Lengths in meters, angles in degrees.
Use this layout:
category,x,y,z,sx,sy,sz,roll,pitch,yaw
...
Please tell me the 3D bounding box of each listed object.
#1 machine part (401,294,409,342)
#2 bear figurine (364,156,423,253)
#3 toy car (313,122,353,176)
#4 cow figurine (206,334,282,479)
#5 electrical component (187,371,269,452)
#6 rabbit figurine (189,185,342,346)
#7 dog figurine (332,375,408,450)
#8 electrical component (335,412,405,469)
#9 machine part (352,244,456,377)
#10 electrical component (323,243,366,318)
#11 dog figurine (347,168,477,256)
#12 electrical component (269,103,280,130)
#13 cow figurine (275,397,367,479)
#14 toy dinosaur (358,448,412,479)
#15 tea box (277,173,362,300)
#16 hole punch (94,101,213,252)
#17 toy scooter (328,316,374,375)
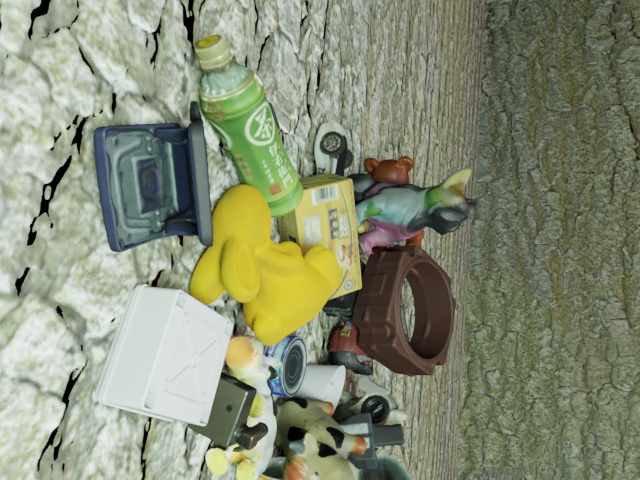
category,x,y,z,sx,sy,sz,roll,pitch,yaw
machine part,0.137,0.144,1.102,0.179,0.056,0.179,-14,95,-89
bear figurine,0.153,-0.072,1.116,0.132,0.120,0.195,-67,148,-33
toy car,0.013,-0.089,0.864,0.073,0.056,0.201,39,57,-69
cow figurine,-0.081,0.193,0.646,0.098,0.068,0.167,5,90,-73
electrical component,-0.103,0.179,0.563,0.045,0.102,0.078,33,71,-69
rabbit figurine,-0.078,0.025,0.621,0.162,0.122,0.173,-40,114,-48
dog figurine,0.088,0.332,0.939,0.121,0.173,0.190,-60,139,-28
electrical component,0.065,0.300,0.806,0.047,0.119,0.075,80,1,-51
machine part,0.157,0.124,0.954,0.201,0.087,0.201,42,55,-37
electrical component,0.033,0.053,0.920,0.114,0.058,0.134,58,41,-56
dog figurine,0.154,-0.067,0.931,0.192,0.219,0.108,-103,173,-53
electrical component,-0.074,-0.145,0.692,0.063,0.021,0.093,-67,149,-41
cow figurine,-0.011,0.265,0.686,0.127,0.195,0.085,19,94,-25
toy dinosaur,0.093,0.457,0.948,0.404,0.131,0.192,90,24,-79
tea box,-0.002,-0.002,0.767,0.098,0.068,0.169,-14,111,-26
hole punch,-0.141,-0.052,0.484,0.116,0.092,0.142,-125,-151,-76
toy scooter,0.069,0.176,0.994,0.183,0.075,0.135,43,52,-64
